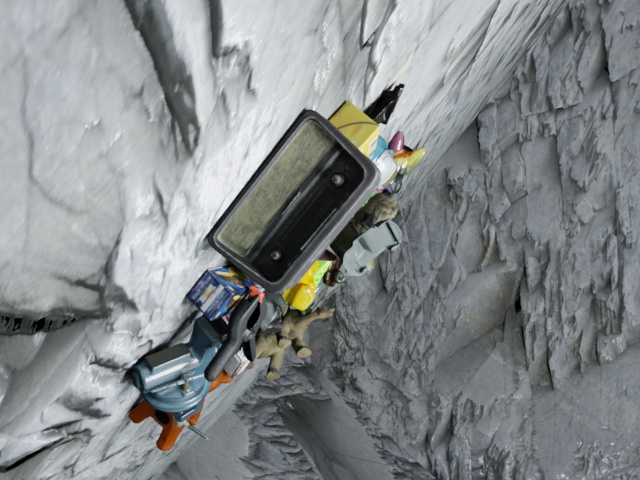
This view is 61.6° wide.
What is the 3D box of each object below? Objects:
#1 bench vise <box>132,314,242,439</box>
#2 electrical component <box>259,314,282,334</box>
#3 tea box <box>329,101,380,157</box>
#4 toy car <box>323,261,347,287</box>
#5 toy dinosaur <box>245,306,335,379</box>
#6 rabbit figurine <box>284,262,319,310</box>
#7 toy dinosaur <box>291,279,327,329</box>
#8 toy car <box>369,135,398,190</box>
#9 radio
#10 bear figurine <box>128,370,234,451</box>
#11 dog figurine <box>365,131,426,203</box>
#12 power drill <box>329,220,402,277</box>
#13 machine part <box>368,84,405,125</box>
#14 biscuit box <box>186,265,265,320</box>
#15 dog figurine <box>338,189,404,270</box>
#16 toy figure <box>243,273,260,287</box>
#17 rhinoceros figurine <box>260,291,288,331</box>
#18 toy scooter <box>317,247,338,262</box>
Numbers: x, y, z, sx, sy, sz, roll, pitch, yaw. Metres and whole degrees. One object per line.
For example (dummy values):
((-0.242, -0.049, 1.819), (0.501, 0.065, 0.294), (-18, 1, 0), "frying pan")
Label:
((-0.230, 0.245, 0.974), (0.223, 0.129, 0.240), (-29, 142, -44), "bench vise")
((-0.116, 0.173, 1.221), (0.048, 0.075, 0.119), (-3, 166, -13), "electrical component")
((0.010, -0.117, 0.824), (0.169, 0.068, 0.098), (-46, 171, -9), "tea box")
((0.043, 0.018, 1.354), (0.053, 0.089, 0.202), (13, 97, -46), "toy car")
((-0.125, 0.253, 1.385), (0.471, 0.105, 0.199), (-33, -153, 36), "toy dinosaur")
((-0.043, 0.052, 1.181), (0.162, 0.122, 0.173), (-9, 122, -81), "rabbit figurine")
((-0.042, 0.140, 1.575), (0.405, 0.131, 0.192), (-52, -176, -7), "toy dinosaur")
((0.102, -0.149, 1.038), (0.109, 0.103, 0.161), (-50, 173, 3), "toy car")
((-0.030, -0.045, 0.726), (0.229, 0.131, 0.073), (-50, 173, 13), "radio")
((-0.286, 0.324, 1.143), (0.132, 0.120, 0.196), (-49, 177, 29), "bear figurine")
((0.159, -0.153, 1.310), (0.219, 0.108, 0.191), (-57, 166, 22), "dog figurine")
((0.041, -0.052, 0.882), (0.232, 0.207, 0.085), (-39, 145, -4), "power drill")
((0.098, -0.216, 0.938), (0.139, 0.039, 0.084), (-45, 176, -33), "machine part")
((-0.150, 0.083, 0.930), (0.063, 0.059, 0.202), (-50, 172, 10), "biscuit box")
((0.082, -0.020, 1.101), (0.172, 0.121, 0.190), (-40, 163, -3), "dog figurine")
((-0.091, 0.032, 0.947), (0.082, 0.089, 0.180), (-62, 178, 12), "toy figure")
((-0.114, 0.109, 1.064), (0.190, 0.112, 0.073), (-61, -171, -4), "rhinoceros figurine")
((-0.002, -0.003, 1.034), (0.135, 0.184, 0.075), (47, 52, -64), "toy scooter")
